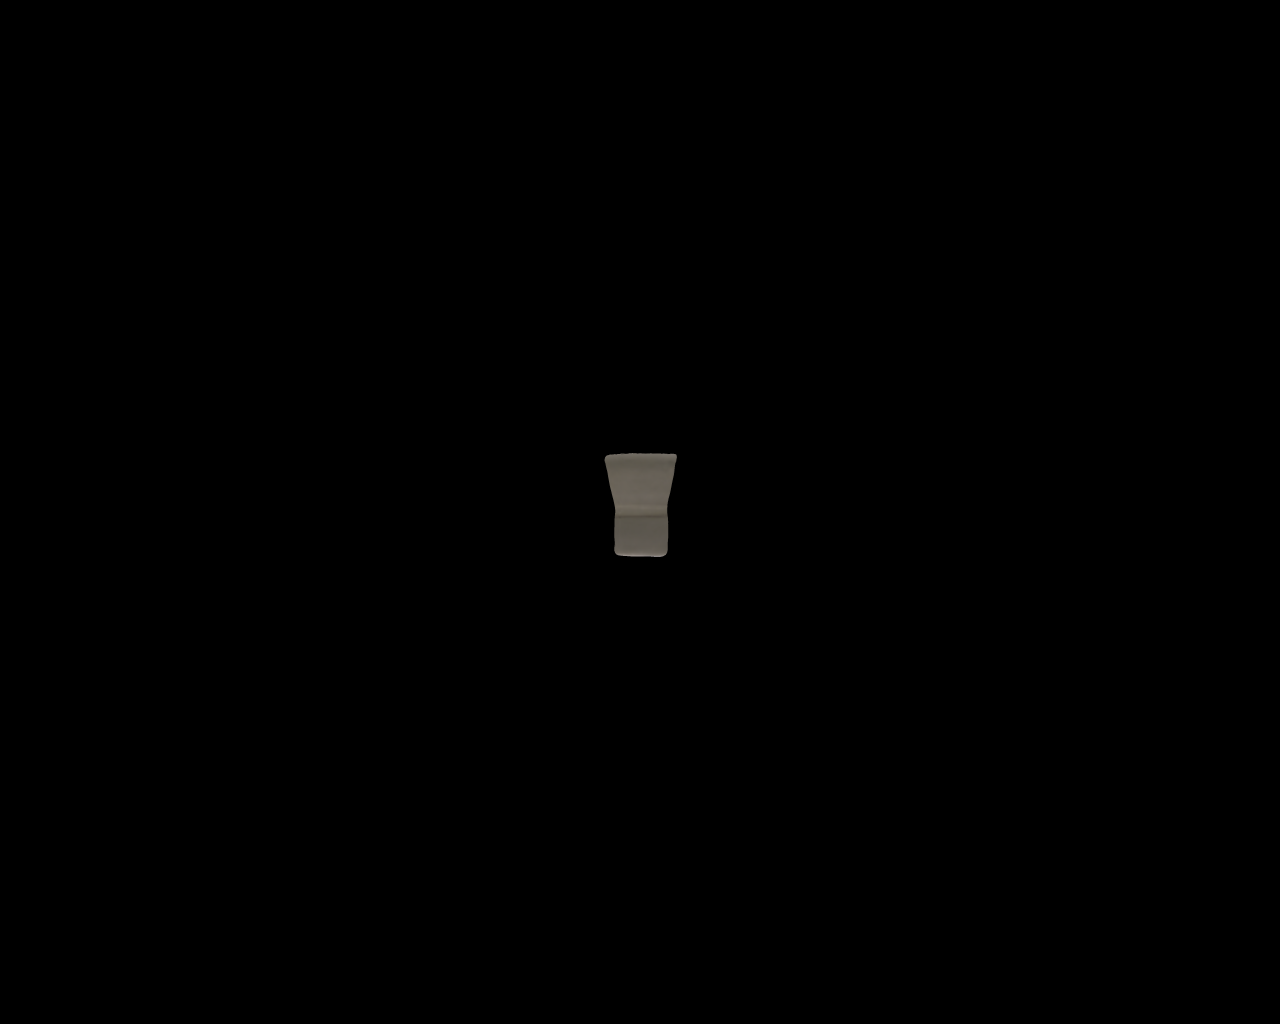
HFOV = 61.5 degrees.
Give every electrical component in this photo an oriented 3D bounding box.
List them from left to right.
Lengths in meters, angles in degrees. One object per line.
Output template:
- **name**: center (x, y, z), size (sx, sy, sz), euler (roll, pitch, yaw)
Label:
- **electrical component**: center (0.001, -0.003, 0.650), size (0.044, 0.065, 0.044), euler (0, 0, 0)
